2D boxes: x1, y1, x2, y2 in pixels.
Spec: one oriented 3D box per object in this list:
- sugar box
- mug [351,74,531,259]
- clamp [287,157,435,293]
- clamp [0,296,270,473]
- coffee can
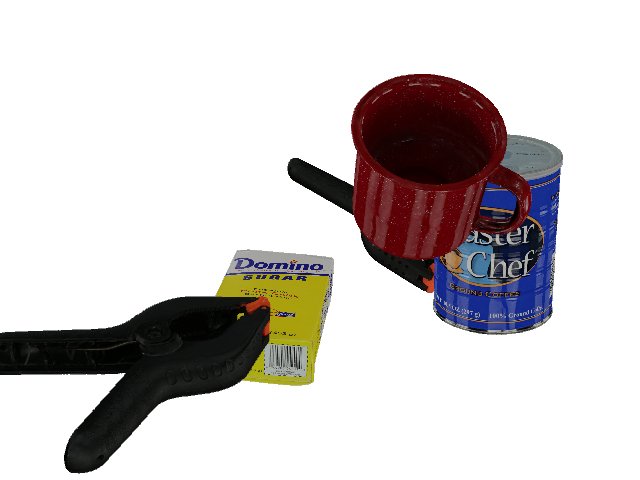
[{"bbox_3d":[-0.042,0.060,0.903,0.093,0.048,0.176,5,24,4],"label":"sugar box"},{"bbox_3d":[0.074,-0.038,0.660,0.117,0.093,0.081,21,-35,12],"label":"mug"},{"bbox_3d":[0.065,-0.030,1.152,0.164,0.210,0.036,-9,-36,-19],"label":"clamp"},{"bbox_3d":[-0.095,0.074,0.608,0.171,0.039,0.120,-14,40,-26],"label":"clamp"},{"bbox_3d":[0.146,-0.007,0.890,0.103,0.140,0.103,-2,23,0],"label":"coffee can"}]
